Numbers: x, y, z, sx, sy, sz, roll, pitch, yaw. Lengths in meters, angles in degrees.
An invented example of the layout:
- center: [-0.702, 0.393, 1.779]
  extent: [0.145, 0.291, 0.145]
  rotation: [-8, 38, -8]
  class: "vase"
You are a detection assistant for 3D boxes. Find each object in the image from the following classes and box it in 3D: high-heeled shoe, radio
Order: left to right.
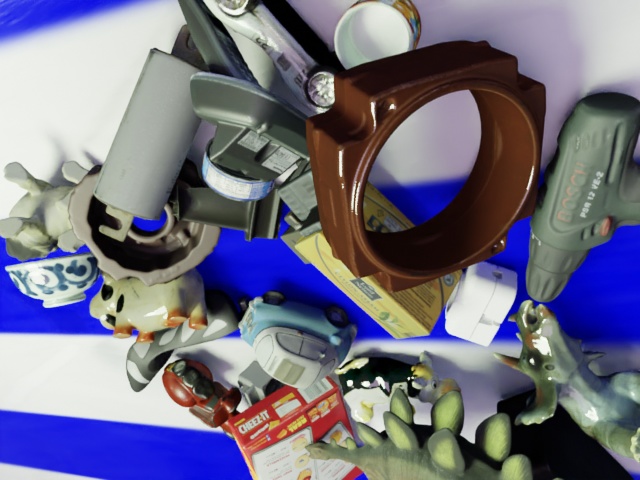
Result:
- center: [-0.207, 0.171, 0.828]
  extent: [0.145, 0.086, 0.248]
  rotation: [33, 114, 18]
  class: "high-heeled shoe"
- center: [0.333, 0.317, 0.712]
  extent: [0.229, 0.131, 0.073]
  rotation: [42, 127, -12]
  class: "radio"

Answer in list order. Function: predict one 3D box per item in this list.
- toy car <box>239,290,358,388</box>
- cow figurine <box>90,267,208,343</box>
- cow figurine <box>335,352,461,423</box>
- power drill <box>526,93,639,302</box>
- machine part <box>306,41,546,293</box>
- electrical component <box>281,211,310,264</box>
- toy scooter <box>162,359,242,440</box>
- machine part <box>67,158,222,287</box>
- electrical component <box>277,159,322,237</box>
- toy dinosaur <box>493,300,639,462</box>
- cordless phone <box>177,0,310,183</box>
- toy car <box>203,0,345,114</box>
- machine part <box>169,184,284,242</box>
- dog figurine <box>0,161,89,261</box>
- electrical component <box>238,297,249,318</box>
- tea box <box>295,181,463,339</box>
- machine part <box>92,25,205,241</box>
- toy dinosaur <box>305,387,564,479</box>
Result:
- center: [-0.031, 0.143, 0.730]
  extent: [0.161, 0.103, 0.109]
  rotation: [22, 124, -14]
  class: "toy car"
- center: [-0.252, 0.079, 0.767]
  extent: [0.195, 0.127, 0.085]
  rotation: [-16, 151, 24]
  class: "cow figurine"
- center: [0.107, 0.197, 0.757]
  extent: [0.167, 0.068, 0.098]
  rotation: [-16, 112, 29]
  class: "cow figurine"
- center: [0.313, -0.024, 0.512]
  extent: [0.208, 0.086, 0.231]
  rotation: [8, 125, 25]
  class: "power drill"
- center: [0.098, -0.063, 0.488]
  extent: [0.201, 0.087, 0.200]
  rotation: [-19, 125, -14]
  class: "machine part"
- center: [-0.003, -0.003, 0.666]
  extent: [0.102, 0.045, 0.078]
  rotation: [44, 156, -10]
  class: "electrical component"
- center: [-0.182, 0.253, 0.873]
  extent: [0.184, 0.075, 0.135]
  rotation: [37, 152, 7]
  class: "toy scooter"
- center: [-0.213, -0.031, 0.671]
  extent: [0.179, 0.056, 0.179]
  rotation: [-4, 111, -11]
  class: "machine part"
- center: [-0.004, -0.056, 0.577]
  extent: [0.075, 0.119, 0.047]
  rotation: [-26, 113, 37]
  class: "electrical component"
- center: [0.386, 0.208, 0.623]
  extent: [0.405, 0.131, 0.192]
  rotation: [25, 168, -13]
  class: "toy dinosaur"
- center: [-0.080, -0.161, 0.542]
  extent: [0.089, 0.146, 0.184]
  rotation: [-32, 73, 18]
  class: "cordless phone"
- center: [-0.033, -0.193, 0.516]
  extent: [0.201, 0.073, 0.056]
  rotation: [45, 124, -13]
  class: "toy car"
- center: [-0.110, -0.037, 0.644]
  extent: [0.139, 0.039, 0.084]
  rotation: [8, 113, -20]
  class: "machine part"
- center: [-0.364, -0.025, 0.773]
  extent: [0.172, 0.121, 0.190]
  rotation: [14, 161, -16]
  class: "dog figurine"
- center: [-0.087, 0.123, 0.802]
  extent: [0.063, 0.021, 0.093]
  rotation: [-2, 124, 22]
  class: "electrical component"
- center: [0.069, 0.022, 0.611]
  extent: [0.169, 0.098, 0.068]
  rotation: [44, 152, -12]
  class: "tea box"
- center: [-0.177, -0.111, 0.580]
  extent: [0.079, 0.079, 0.243]
  rotation: [25, 95, 3]
  class: "machine part"
- center: [0.162, 0.287, 0.642]
  extent: [0.472, 0.105, 0.198]
  rotation: [-1, 109, 38]
  class: "toy dinosaur"
